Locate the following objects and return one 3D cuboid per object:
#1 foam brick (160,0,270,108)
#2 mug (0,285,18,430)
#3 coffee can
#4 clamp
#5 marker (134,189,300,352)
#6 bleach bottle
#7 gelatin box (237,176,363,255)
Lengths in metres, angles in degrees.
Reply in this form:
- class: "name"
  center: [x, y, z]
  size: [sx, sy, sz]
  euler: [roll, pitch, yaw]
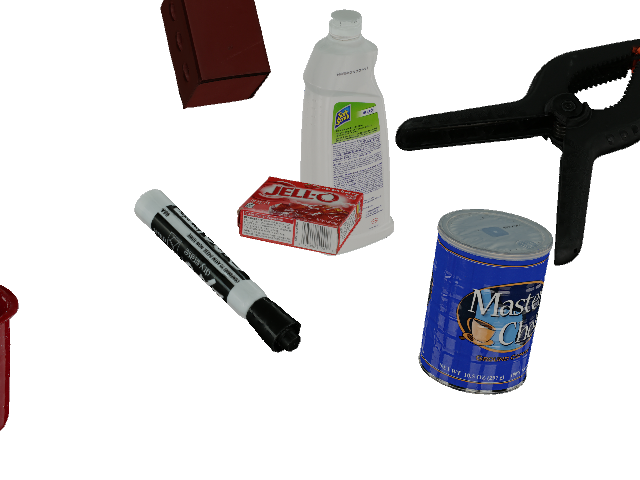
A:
- class: "foam brick"
  center: [-0.072, -0.137, 0.722]
  size: [0.051, 0.078, 0.053]
  euler: [-11, -9, -20]
- class: "mug"
  center: [-0.238, 0.078, 0.634]
  size: [0.093, 0.081, 0.117]
  euler: [20, 24, 36]
- class: "coffee can"
  center: [0.149, 0.054, 0.977]
  size: [0.103, 0.140, 0.103]
  euler: [5, 23, -2]
- class: "clamp"
  center: [0.184, -0.078, 0.783]
  size: [0.209, 0.165, 0.036]
  euler: [-31, -31, -17]
- class: "marker"
  center: [-0.052, 0.015, 0.543]
  size: [0.121, 0.020, 0.020]
  euler: [41, 22, 28]
- class: "bleach bottle"
  center: [0.029, -0.110, 1.076]
  size: [0.102, 0.251, 0.068]
  euler: [-21, 39, -29]
- class: "gelatin box"
  center: [-0.016, -0.023, 0.901]
  size: [0.089, 0.030, 0.073]
  euler: [11, 28, 15]
